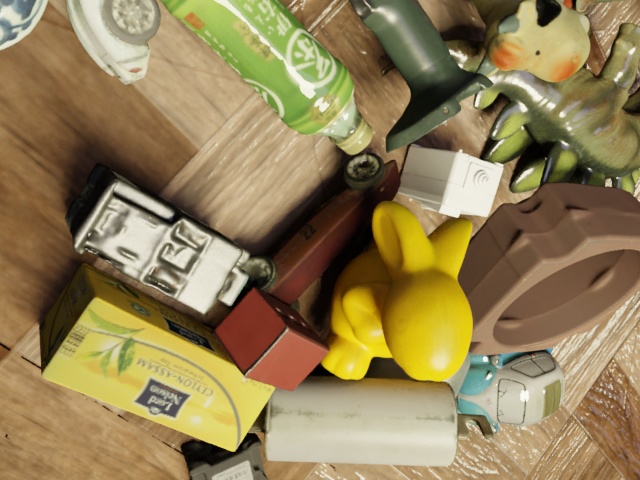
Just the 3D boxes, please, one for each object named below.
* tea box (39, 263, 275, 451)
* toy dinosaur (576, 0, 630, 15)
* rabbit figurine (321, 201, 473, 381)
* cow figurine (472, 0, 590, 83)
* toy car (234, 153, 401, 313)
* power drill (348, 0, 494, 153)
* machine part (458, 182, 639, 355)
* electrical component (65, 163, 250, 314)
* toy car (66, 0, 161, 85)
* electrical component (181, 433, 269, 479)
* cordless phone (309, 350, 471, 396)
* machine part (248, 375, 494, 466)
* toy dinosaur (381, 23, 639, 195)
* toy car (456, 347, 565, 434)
[{"bbox_3d":[-0.132,0.096,0.440,0.169,0.098,0.068,37,83,-32],"label":"tea box"},{"bbox_3d":[0.351,-0.326,0.504,0.404,0.192,0.131,32,73,-59],"label":"toy dinosaur"},{"bbox_3d":[0.080,0.055,0.448,0.122,0.173,0.162,14,92,-7],"label":"rabbit figurine"},{"bbox_3d":[0.175,-0.226,0.487,0.127,0.085,0.195,-22,71,-13],"label":"cow figurine"},{"bbox_3d":[-0.001,-0.002,0.502,0.202,0.053,0.089,-46,147,-12],"label":"toy car"},{"bbox_3d":[0.038,-0.177,0.427,0.232,0.086,0.207,-37,94,-41],"label":"power drill"},{"bbox_3d":[0.247,0.035,0.580,0.201,0.087,0.200,0,138,-28],"label":"machine part"},{"bbox_3d":[-0.120,0.001,0.413,0.134,0.115,0.058,33,88,-28],"label":"electrical component"},{"bbox_3d":[-0.159,-0.208,0.364,0.056,0.074,0.201,-20,111,-26],"label":"toy car"},{"bbox_3d":[-0.088,0.248,0.529,0.075,0.048,0.119,-12,106,-24],"label":"electrical component"},{"bbox_3d":[0.049,0.130,0.562,0.184,0.089,0.146,29,88,-11],"label":"cordless phone"},{"bbox_3d":[0.035,0.164,0.494,0.243,0.079,0.079,1,103,-2],"label":"machine part"},{"bbox_3d":[0.283,-0.137,0.599,0.471,0.105,0.198,22,95,-22],"label":"toy dinosaur"},{"bbox_3d":[0.237,0.175,0.651,0.162,0.103,0.109,-8,107,-24],"label":"toy car"}]
